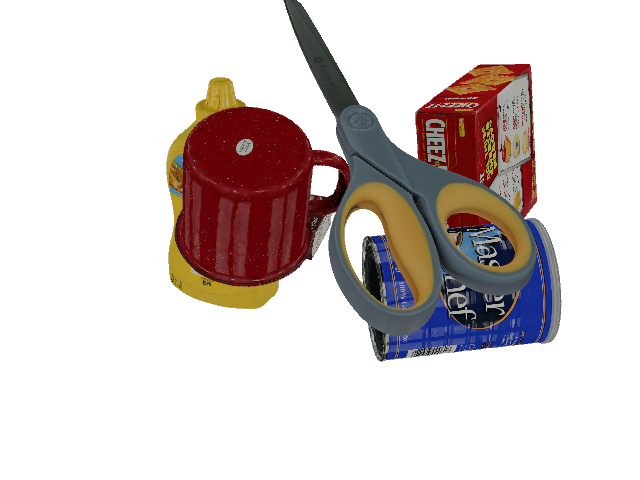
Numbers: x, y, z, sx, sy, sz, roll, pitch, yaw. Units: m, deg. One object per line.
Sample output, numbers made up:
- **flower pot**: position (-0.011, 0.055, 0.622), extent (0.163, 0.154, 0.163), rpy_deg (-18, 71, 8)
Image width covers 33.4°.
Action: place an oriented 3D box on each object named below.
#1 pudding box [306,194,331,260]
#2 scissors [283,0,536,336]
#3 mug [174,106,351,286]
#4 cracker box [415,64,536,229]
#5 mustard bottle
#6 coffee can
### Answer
- **pudding box**: position (-0.039, -0.021, 1.165), extent (0.090, 0.039, 0.113), rpy_deg (8, 24, 8)
- **scissors**: position (0.037, -0.043, 0.479), extent (0.096, 0.202, 0.016), rpy_deg (2, -39, -10)
- **mug**: position (-0.036, -0.032, 0.689), extent (0.117, 0.093, 0.081), rpy_deg (-5, -40, -11)
- **cracker box**: position (0.168, -0.084, 1.125), extent (0.072, 0.164, 0.213), rpy_deg (4, 22, 26)
- **mustard bottle**: position (-0.082, -0.041, 0.885), extent (0.096, 0.192, 0.058), rpy_deg (15, 30, 24)
- **coffee can**: position (0.111, 0.040, 0.864), extent (0.140, 0.103, 0.103), rpy_deg (-6, 1, -5)
